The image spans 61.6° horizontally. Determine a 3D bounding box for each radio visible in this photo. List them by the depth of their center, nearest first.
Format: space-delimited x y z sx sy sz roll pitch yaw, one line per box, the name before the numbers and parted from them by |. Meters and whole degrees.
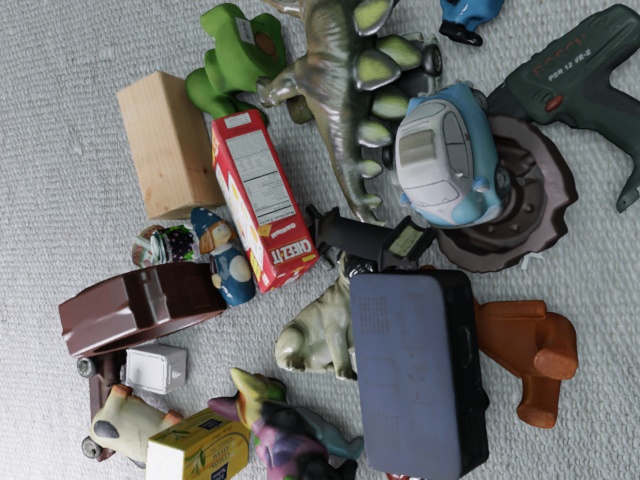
radio | 0.111 0.146 0.613 0.131 0.073 0.229 -8 87 43

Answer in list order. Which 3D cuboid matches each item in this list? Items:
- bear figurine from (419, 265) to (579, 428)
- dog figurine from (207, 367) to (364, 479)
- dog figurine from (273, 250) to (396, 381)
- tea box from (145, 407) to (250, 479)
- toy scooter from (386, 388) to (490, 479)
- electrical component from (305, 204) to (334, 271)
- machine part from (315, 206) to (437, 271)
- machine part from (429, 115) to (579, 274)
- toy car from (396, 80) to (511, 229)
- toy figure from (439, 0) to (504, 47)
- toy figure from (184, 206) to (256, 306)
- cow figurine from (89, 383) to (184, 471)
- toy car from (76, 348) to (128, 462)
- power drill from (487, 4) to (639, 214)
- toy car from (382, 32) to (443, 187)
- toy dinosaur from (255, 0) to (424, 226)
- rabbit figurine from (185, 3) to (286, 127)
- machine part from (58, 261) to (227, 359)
bear figurine | 0.195 0.114 0.641 0.196 0.132 0.120 17 125 17
dog figurine | -0.061 0.275 0.738 0.219 0.191 0.108 35 112 3
dog figurine | 0.015 0.090 0.747 0.173 0.121 0.190 3 79 20
tea box | -0.173 0.312 0.786 0.068 0.169 0.098 6 96 23
toy scooter | 0.121 0.232 0.706 0.135 0.075 0.183 35 102 19
electrical component | -0.002 -0.002 0.780 0.063 0.021 0.094 -43 75 19
machine part | 0.061 -0.003 0.633 0.139 0.084 0.039 13 136 26
machine part | 0.201 -0.051 0.620 0.180 0.056 0.179 6 99 40
toy car | 0.130 -0.090 0.574 0.109 0.103 0.161 -8 92 40
toy figure | 0.194 -0.333 0.652 0.089 0.082 0.180 26 104 19
toy figure | -0.142 0.020 0.789 0.058 0.064 0.154 -20 101 12
cow figurine | -0.273 0.328 0.858 0.195 0.085 0.127 32 76 -6
toy car | -0.359 0.272 0.912 0.053 0.089 0.202 -2 91 20
power drill | 0.300 -0.129 0.617 0.232 0.086 0.207 -46 67 25
toy car | 0.122 -0.169 0.703 0.074 0.056 0.201 0 91 31
toy dinosaur | 0.022 -0.207 0.676 0.199 0.105 0.470 -4 100 33
rabbit figurine | -0.128 -0.236 0.798 0.170 0.121 0.159 -23 88 41
machine part | -0.260 0.101 0.801 0.201 0.201 0.087 -25 80 23
